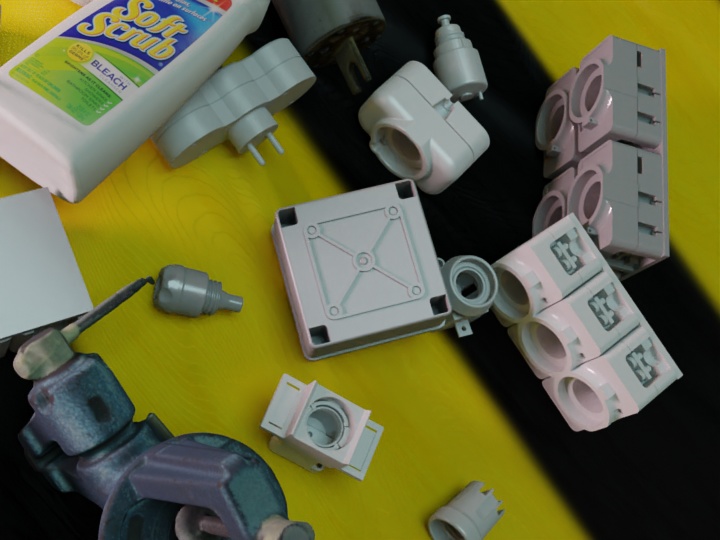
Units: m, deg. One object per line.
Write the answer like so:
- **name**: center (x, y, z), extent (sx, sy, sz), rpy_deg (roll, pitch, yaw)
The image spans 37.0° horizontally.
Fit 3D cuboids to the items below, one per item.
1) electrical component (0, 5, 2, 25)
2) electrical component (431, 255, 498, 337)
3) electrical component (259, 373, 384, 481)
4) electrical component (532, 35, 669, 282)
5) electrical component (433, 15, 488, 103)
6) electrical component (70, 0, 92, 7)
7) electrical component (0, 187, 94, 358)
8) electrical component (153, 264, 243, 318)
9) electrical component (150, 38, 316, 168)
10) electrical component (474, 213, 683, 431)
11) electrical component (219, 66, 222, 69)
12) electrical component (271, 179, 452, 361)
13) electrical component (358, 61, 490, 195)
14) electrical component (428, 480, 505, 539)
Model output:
- **electrical component**: center (-0.270, -0.149, 0.729), extent (0.047, 0.076, 0.083), rpy_deg (5, 70, -22)
- **electrical component**: center (0.076, 0.017, 0.832), extent (0.048, 0.055, 0.066), rpy_deg (-12, 77, -27)
- **electrical component**: center (-0.031, 0.112, 0.748), extent (0.081, 0.064, 0.042), rpy_deg (31, 61, -11)
- **electrical component**: center (0.197, -0.086, 0.893), extent (0.060, 0.105, 0.186), rpy_deg (13, 67, -19)
- **electrical component**: center (0.081, -0.178, 0.912), extent (0.040, 0.040, 0.078), rpy_deg (-8, 75, -26)
- **electrical component**: center (-0.190, -0.245, 0.803), extent (0.099, 0.064, 0.099), rpy_deg (8, 69, -21)
- **electrical component**: center (-0.260, 0.016, 0.683), extent (0.150, 0.062, 0.089), rpy_deg (-18, 80, -28)
- **electrical component**: center (-0.113, 0.018, 0.762), extent (0.061, 0.035, 0.035), rpy_deg (15, 67, -21)
- **electrical component**: center (-0.087, -0.112, 0.809), extent (0.138, 0.052, 0.073), rpy_deg (-35, 88, -29)
- **electrical component**: center (0.164, 0.045, 0.841), extent (0.062, 0.089, 0.150), rpy_deg (-32, 87, -29)
- **electrical component**: center (-0.132, -0.175, 0.816), extent (0.045, 0.045, 0.055), rpy_deg (-14, 79, -27)
- **electrical component**: center (0.000, 0.000, 0.789), extent (0.109, 0.056, 0.108), rpy_deg (-14, 78, -9)
- **electrical component**: center (0.048, -0.111, 0.866), extent (0.095, 0.054, 0.059), rpy_deg (46, 61, -3)
- **electrical component**: center (0.079, 0.182, 0.786), extent (0.046, 0.040, 0.040), rpy_deg (-38, 89, -35)
